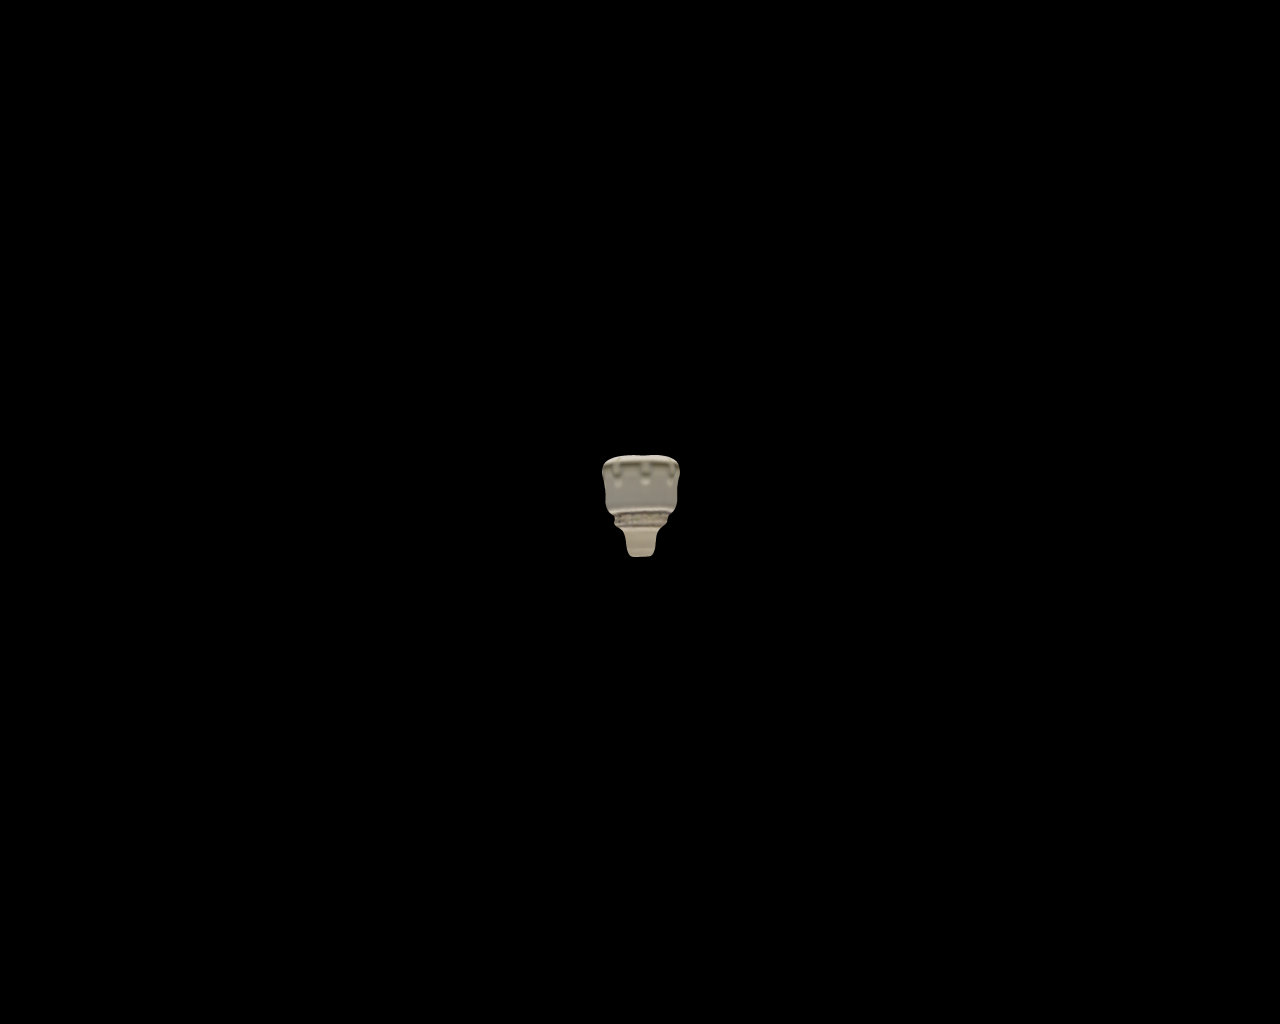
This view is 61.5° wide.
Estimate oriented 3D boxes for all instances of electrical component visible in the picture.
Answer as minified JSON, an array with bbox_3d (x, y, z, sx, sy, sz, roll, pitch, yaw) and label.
[{"bbox_3d":[0.001,-0.003,0.650,0.048,0.062,0.048,0,-4,0],"label":"electrical component"}]
